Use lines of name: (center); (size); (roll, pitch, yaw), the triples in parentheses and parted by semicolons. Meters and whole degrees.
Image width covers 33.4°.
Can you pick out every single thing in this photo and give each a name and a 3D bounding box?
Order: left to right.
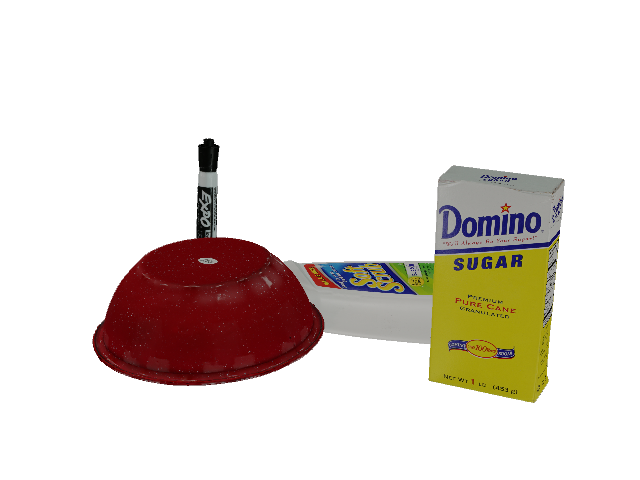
marker: (-0.102, -0.031, 0.959); (0.020, 0.121, 0.020); (3, 15, -1)
bowl: (-0.078, 0.039, 0.737); (0.162, 0.055, 0.162); (-2, 21, 0)
bleach bottle: (0.035, 0.061, 1.073); (0.250, 0.068, 0.102); (2, 28, -6)
sugar box: (0.137, 0.034, 0.846); (0.093, 0.176, 0.048); (8, 23, 24)
